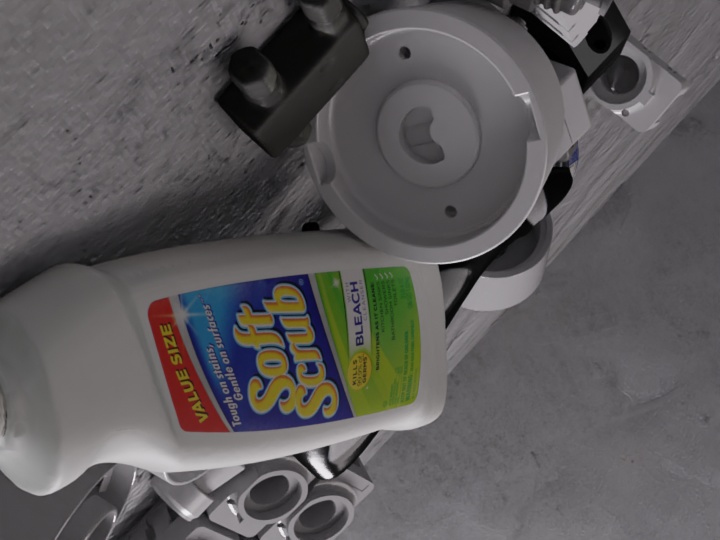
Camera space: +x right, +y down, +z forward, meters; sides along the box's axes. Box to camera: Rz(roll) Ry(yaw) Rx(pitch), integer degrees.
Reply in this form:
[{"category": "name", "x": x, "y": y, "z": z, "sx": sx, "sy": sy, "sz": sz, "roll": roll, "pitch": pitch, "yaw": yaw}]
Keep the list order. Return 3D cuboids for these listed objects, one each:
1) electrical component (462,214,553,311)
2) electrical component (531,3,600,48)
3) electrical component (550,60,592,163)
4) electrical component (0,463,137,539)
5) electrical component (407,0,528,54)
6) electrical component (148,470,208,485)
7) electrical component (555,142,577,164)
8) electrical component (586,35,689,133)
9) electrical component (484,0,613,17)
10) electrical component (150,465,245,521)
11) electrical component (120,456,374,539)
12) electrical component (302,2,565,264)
[{"category": "electrical component", "x": 0.101, "y": -0.029, "z": 0.856, "sx": 0.108, "sy": 0.108, "sz": 0.060, "roll": -43, "pitch": 162, "yaw": -23}, {"category": "electrical component", "x": 0.095, "y": -0.150, "z": 0.511, "sx": 0.050, "sy": 0.056, "sz": 0.089, "roll": -49, "pitch": 169, "yaw": 10}, {"category": "electrical component", "x": 0.084, "y": -0.087, "z": 0.637, "sx": 0.076, "sy": 0.066, "sz": 0.047, "roll": -45, "pitch": 136, "yaw": -14}, {"category": "electrical component", "x": -0.158, "y": 0.120, "z": 0.529, "sx": 0.099, "sy": 0.064, "sz": 0.099, "roll": -59, "pitch": 171, "yaw": -15}, {"category": "electrical component", "x": 0.045, "y": -0.092, "z": 0.548, "sx": 0.099, "sy": 0.048, "sz": 0.100, "roll": -48, "pitch": 169, "yaw": 8}, {"category": "electrical component", "x": -0.095, "y": 0.065, "z": 0.583, "sx": 0.099, "sy": 0.064, "sz": 0.099, "roll": -48, "pitch": 158, "yaw": -27}, {"category": "electrical component", "x": 0.105, "y": -0.086, "z": 0.686, "sx": 0.035, "sy": 0.061, "sz": 0.035, "roll": -13, "pitch": 105, "yaw": -60}, {"category": "electrical component", "x": 0.212, "y": -0.157, "z": 0.863, "sx": 0.050, "sy": 0.089, "sz": 0.056, "roll": -52, "pitch": 169, "yaw": 24}, {"category": "electrical component", "x": 0.069, "y": -0.127, "z": 0.447, "sx": 0.040, "sy": 0.078, "sz": 0.040, "roll": -60, "pitch": 171, "yaw": -17}, {"category": "electrical component", "x": -0.117, "y": 0.147, "z": 0.777, "sx": 0.055, "sy": 0.045, "sz": 0.045, "roll": -46, "pitch": 169, "yaw": -8}, {"category": "electrical component", "x": -0.091, "y": 0.198, "z": 0.842, "sx": 0.186, "sy": 0.060, "sz": 0.105, "roll": -45, "pitch": 129, "yaw": 10}, {"category": "electrical component", "x": 0.036, "y": -0.063, "z": 0.464, "sx": 0.108, "sy": 0.108, "sz": 0.060, "roll": -54, "pitch": 173, "yaw": 33}]
